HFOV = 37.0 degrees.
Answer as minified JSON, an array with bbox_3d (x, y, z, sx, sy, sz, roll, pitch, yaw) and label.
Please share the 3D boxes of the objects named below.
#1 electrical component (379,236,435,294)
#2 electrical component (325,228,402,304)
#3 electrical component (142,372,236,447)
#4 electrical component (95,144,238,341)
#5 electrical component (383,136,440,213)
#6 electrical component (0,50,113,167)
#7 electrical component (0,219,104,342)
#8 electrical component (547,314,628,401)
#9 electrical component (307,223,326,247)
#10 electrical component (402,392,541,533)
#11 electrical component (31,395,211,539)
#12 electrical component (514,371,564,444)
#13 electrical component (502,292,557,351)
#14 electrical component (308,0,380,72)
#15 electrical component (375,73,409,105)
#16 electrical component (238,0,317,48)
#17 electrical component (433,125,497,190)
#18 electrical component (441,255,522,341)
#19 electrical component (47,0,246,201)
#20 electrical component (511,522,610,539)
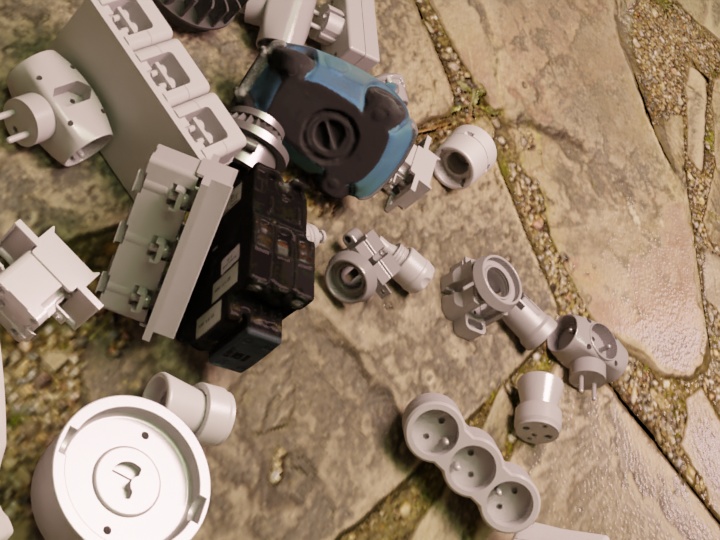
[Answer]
[{"bbox_3d":[0.038,-0.008,0.990,0.061,0.035,0.035,41,44,-13],"label":"electrical component"},{"bbox_3d":[0.000,0.000,0.942,0.066,0.048,0.055,54,35,-3],"label":"electrical component"},{"bbox_3d":[-0.123,0.100,0.766,0.055,0.045,0.045,20,53,-34],"label":"electrical component"},{"bbox_3d":[-0.139,-0.022,0.763,0.063,0.121,0.078,21,19,-9],"label":"electrical component"},{"bbox_3d":[0.037,-0.100,1.042,0.064,0.042,0.081,34,45,-17],"label":"electrical component"},{"bbox_3d":[-0.236,-0.114,0.796,0.077,0.043,0.079,55,42,0],"label":"electrical component"},{"bbox_3d":[-0.221,0.012,0.733,0.081,0.042,0.063,47,46,-9],"label":"electrical component"},{"bbox_3d":[0.233,0.095,1.098,0.077,0.044,0.079,31,48,-25],"label":"electrical component"},{"bbox_3d":[-0.061,-0.027,0.905,0.078,0.040,0.040,-4,68,-44],"label":"electrical component"},{"bbox_3d":[0.093,0.160,0.923,0.138,0.052,0.073,44,3,-4],"label":"electrical component"},{"bbox_3d":[-0.158,0.142,0.694,0.108,0.060,0.108,21,52,-29],"label":"electrical component"},{"bbox_3d":[0.169,0.130,1.017,0.045,0.045,0.055,32,47,-24],"label":"electrical component"},{"bbox_3d":[0.166,0.051,1.069,0.046,0.040,0.040,46,42,-1],"label":"electrical component"},{"bbox_3d":[-0.026,-0.239,1.065,0.076,0.047,0.083,18,54,-34],"label":"electrical component"},{"bbox_3d":[0.028,-0.162,1.071,0.048,0.048,0.062,-7,77,-45],"label":"electrical component"},{"bbox_3d":[-0.085,-0.245,1.012,0.079,0.043,0.077,15,75,-1],"label":"electrical component"},{"bbox_3d":[0.106,-0.114,1.105,0.055,0.055,0.047,51,46,-6],"label":"electrical component"},{"bbox_3d":[0.117,0.020,1.028,0.058,0.057,0.078,22,52,-32],"label":"electrical component"},{"bbox_3d":[-0.167,-0.132,0.836,0.150,0.089,0.062,56,42,-1],"label":"electrical component"},{"bbox_3d":[0.163,0.254,0.903,0.061,0.096,0.061,-46,128,-48],"label":"electrical component"}]
